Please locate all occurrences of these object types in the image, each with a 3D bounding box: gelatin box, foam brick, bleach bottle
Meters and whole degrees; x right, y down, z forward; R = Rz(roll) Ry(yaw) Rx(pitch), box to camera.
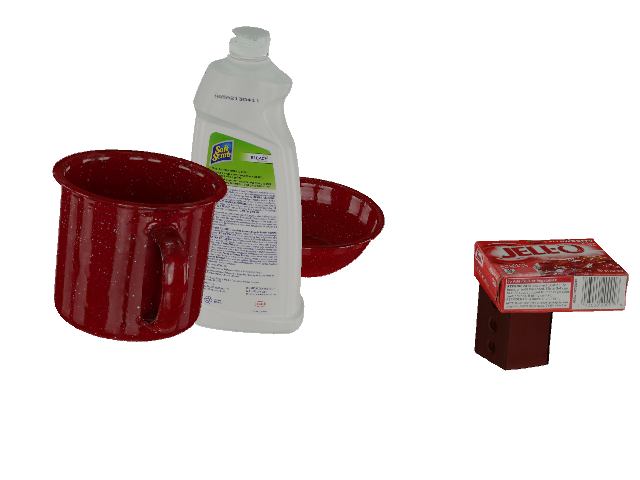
[{"bbox_3d":[0.156,0.023,0.735,0.089,0.030,0.073,-1,18,-5],"label":"gelatin box"},{"bbox_3d":[0.181,0.075,0.998,0.051,0.078,0.053,-7,18,-26],"label":"foam brick"},{"bbox_3d":[-0.056,-0.047,0.874,0.102,0.251,0.068,4,26,-3],"label":"bleach bottle"}]

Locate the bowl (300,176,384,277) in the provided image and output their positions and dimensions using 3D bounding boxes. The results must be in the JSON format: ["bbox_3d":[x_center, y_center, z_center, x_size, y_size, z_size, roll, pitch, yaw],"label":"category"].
[{"bbox_3d":[-0.018,-0.008,1.092,0.162,0.055,0.162,6,28,-3],"label":"bowl"}]

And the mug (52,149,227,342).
[{"bbox_3d":[-0.096,0.007,0.574,0.093,0.081,0.117,-3,24,-30],"label":"mug"}]
